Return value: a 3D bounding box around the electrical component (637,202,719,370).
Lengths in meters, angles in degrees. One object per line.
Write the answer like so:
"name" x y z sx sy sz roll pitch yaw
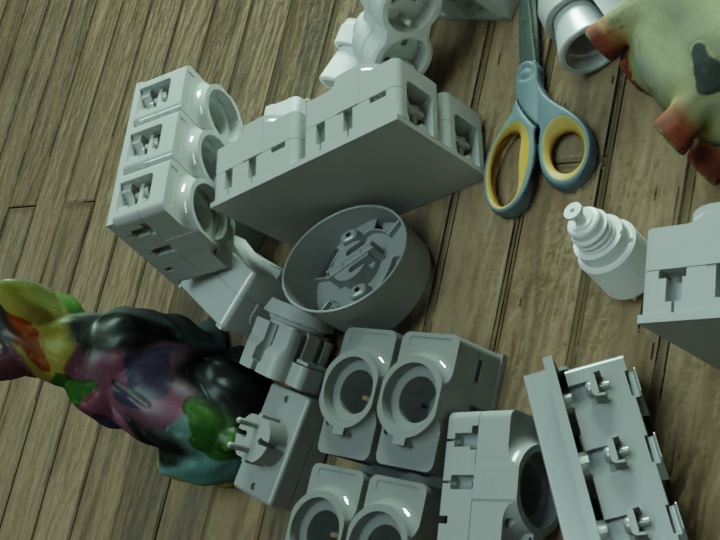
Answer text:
"electrical component" 0.247 0.006 0.526 0.186 0.105 0.060 -8 67 42

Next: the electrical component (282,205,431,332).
"electrical component" 0.000 0.000 0.793 0.099 0.064 0.099 -28 42 29

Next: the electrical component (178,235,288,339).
"electrical component" -0.100 0.010 0.891 0.096 0.062 0.061 38 99 46

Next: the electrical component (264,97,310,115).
"electrical component" -0.060 -0.111 0.923 0.081 0.042 0.063 -11 63 40

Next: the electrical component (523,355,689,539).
"electrical component" 0.140 0.114 0.609 0.063 0.078 0.121 -18 58 13

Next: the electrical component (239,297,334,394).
"electrical component" -0.053 0.056 0.829 0.078 0.058 0.057 19 88 47

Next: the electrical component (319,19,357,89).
"electrical component" -0.003 -0.175 0.896 0.045 0.045 0.055 18 84 47

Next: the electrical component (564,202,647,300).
"electrical component" 0.150 -0.014 0.655 0.040 0.078 0.040 -30 39 28

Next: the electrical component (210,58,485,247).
"electrical component" -0.011 -0.084 0.817 0.186 0.105 0.060 -21 58 36

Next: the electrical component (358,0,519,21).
"electrical component" 0.061 -0.254 0.857 0.150 0.062 0.089 16 83 46

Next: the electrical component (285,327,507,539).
"electrical component" 0.020 0.136 0.719 0.105 0.060 0.186 1 73 44

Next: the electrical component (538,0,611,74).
"electrical component" 0.151 -0.170 0.744 0.045 0.045 0.055 -36 50 27

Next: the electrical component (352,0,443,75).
"electrical component" 0.018 -0.180 0.833 0.073 0.052 0.138 -122 30 -42

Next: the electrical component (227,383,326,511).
"electrical component" -0.066 0.128 0.795 0.047 0.076 0.083 16 83 47

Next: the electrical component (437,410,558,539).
"electrical component" 0.088 0.135 0.661 0.056 0.050 0.089 -9 65 41

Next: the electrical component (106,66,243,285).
"electrical component" -0.140 -0.079 0.868 0.062 0.089 0.150 -16 51 24

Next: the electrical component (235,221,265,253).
"electrical component" -0.132 -0.040 0.962 0.099 0.064 0.099 -14 72 51

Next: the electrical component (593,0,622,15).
"electrical component" 0.180 -0.225 0.726 0.079 0.063 0.121 -43 48 26
